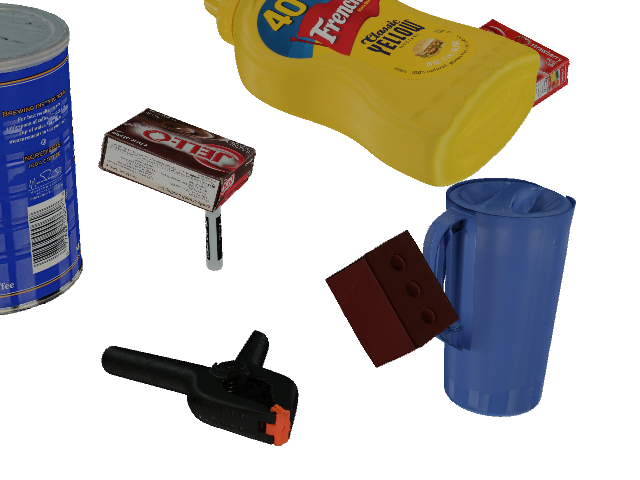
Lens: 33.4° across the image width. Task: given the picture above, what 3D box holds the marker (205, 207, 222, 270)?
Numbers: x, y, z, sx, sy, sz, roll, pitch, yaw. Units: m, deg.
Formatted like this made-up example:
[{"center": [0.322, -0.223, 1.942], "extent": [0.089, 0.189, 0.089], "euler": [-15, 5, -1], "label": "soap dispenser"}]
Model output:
[{"center": [-0.120, -0.016, 1.198], "extent": [0.020, 0.121, 0.020], "euler": [2, 41, -2], "label": "marker"}]

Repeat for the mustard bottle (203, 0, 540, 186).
[{"center": [0.012, -0.099, 0.569], "extent": [0.192, 0.058, 0.096], "euler": [29, 53, 28], "label": "mustard bottle"}]

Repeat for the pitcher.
[{"center": [0.184, 0.063, 1.140], "extent": [0.149, 0.243, 0.145], "euler": [5, 20, 9], "label": "pitcher"}]

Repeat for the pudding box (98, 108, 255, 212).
[{"center": [-0.124, -0.072, 0.937], "extent": [0.113, 0.039, 0.090], "euler": [19, 24, 8], "label": "pudding box"}]

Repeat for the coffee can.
[{"center": [-0.182, -0.045, 0.571], "extent": [0.103, 0.140, 0.103], "euler": [2, 28, -1], "label": "coffee can"}]

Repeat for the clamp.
[{"center": [-0.074, 0.122, 0.930], "extent": [0.164, 0.036, 0.210], "euler": [-7, 17, -36], "label": "clamp"}]

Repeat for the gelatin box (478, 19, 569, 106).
[{"center": [0.146, -0.140, 0.874], "extent": [0.073, 0.030, 0.089], "euler": [-33, 49, -20], "label": "gelatin box"}]

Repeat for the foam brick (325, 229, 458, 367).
[{"center": [0.052, 0.043, 0.777], "extent": [0.052, 0.078, 0.051], "euler": [-29, -3, -43], "label": "foam brick"}]
